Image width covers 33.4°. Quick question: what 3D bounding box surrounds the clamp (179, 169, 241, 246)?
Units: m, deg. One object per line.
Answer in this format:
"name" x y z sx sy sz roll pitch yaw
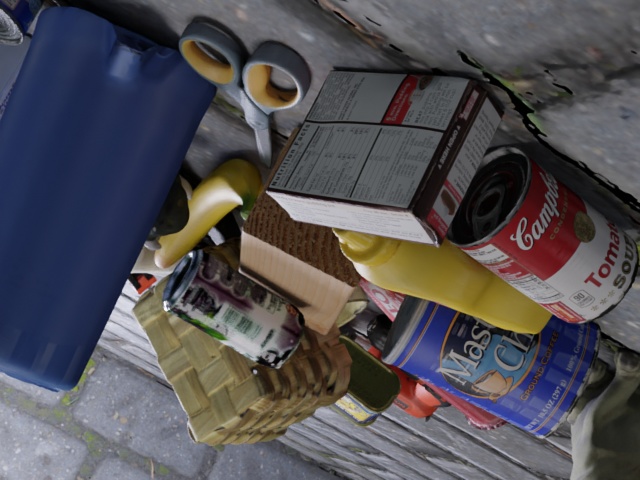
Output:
"clamp" -0.152 -0.048 1.012 0.165 0.036 0.209 14 160 37

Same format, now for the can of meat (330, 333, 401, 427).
"can of meat" 0.033 0.151 1.155 0.102 0.057 0.084 37 160 3

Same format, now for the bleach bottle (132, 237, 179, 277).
"bleach bottle" -0.189 0.007 1.134 0.102 0.068 0.250 9 176 10

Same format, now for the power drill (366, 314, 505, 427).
"power drill" 0.107 0.147 1.188 0.184 0.057 0.188 35 164 -9

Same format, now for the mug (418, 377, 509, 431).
"mug" 0.147 0.107 0.963 0.081 0.093 0.117 38 131 -22

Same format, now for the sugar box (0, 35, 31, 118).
"sugar box" -0.275 -0.110 0.904 0.048 0.093 0.176 28 164 -3

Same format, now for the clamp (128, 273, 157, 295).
"clamp" -0.256 -0.009 1.239 0.172 0.039 0.120 41 174 26

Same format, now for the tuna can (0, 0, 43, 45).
"tuna can" -0.237 -0.174 0.741 0.086 0.033 0.086 24 165 7

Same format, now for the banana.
"banana" -0.093 -0.027 0.904 0.037 0.069 0.198 37 152 -14

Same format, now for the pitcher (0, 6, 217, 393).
"pitcher" -0.176 -0.024 0.741 0.145 0.243 0.149 14 167 30

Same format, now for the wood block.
"wood block" -0.005 0.001 0.833 0.091 0.090 0.206 26 165 2

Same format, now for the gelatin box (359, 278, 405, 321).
"gelatin box" 0.079 0.054 0.944 0.089 0.030 0.073 48 160 -18

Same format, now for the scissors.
"scissors" -0.058 -0.097 0.734 0.096 0.016 0.202 27 164 -7

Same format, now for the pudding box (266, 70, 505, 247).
"pudding box" 0.035 -0.049 0.603 0.114 0.090 0.039 10 157 44

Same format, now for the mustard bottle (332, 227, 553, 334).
"mustard bottle" 0.074 0.010 0.693 0.191 0.058 0.096 20 -163 -48

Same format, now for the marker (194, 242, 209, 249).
"marker" -0.108 0.013 1.098 0.020 0.020 0.120 15 -176 36

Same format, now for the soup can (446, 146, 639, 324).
"soup can" 0.133 -0.001 0.642 0.102 0.068 0.069 33 163 -25

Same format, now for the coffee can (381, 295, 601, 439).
"coffee can" 0.133 0.080 0.841 0.140 0.102 0.103 26 165 -1
